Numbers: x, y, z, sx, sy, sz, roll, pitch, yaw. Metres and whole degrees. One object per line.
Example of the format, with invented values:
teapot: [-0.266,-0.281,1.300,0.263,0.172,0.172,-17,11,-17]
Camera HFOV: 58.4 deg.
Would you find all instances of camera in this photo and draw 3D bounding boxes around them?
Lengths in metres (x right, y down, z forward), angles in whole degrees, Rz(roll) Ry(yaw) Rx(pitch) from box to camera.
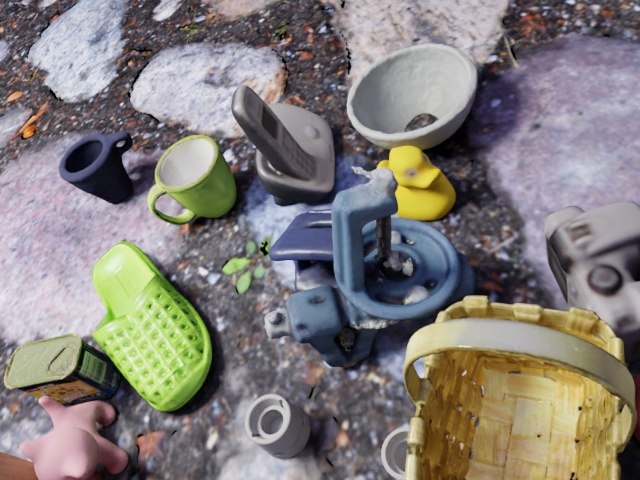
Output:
camera: [0.288,0.017,0.516,0.136,0.101,0.143,-20,51,10]

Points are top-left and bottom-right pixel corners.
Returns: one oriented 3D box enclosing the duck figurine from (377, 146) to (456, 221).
duck figurine: [0.105,-0.077,0.675,0.104,0.086,0.077,30,73,37]

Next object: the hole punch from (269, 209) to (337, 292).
hole punch: [0.006,0.002,0.660,0.108,0.091,0.101,-1,57,24]

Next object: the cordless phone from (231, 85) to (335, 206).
cordless phone: [-0.051,-0.144,0.727,0.094,0.186,0.147,-15,52,14]

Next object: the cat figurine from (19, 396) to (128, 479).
cat figurine: [-0.268,0.219,0.613,0.067,0.118,0.127,-38,50,-4]

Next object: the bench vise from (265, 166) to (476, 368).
bench vise: [0.039,0.038,0.535,0.207,0.220,0.121,-39,50,-5]

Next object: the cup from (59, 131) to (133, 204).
cup: [-0.324,-0.110,0.885,0.118,0.095,0.091,-35,50,-2]

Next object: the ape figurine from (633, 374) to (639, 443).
ape figurine: [0.282,0.126,0.448,0.077,0.092,0.076,-17,52,13]

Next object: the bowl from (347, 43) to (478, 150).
bowl: [0.123,-0.170,0.740,0.167,0.075,0.167,-12,53,16]
